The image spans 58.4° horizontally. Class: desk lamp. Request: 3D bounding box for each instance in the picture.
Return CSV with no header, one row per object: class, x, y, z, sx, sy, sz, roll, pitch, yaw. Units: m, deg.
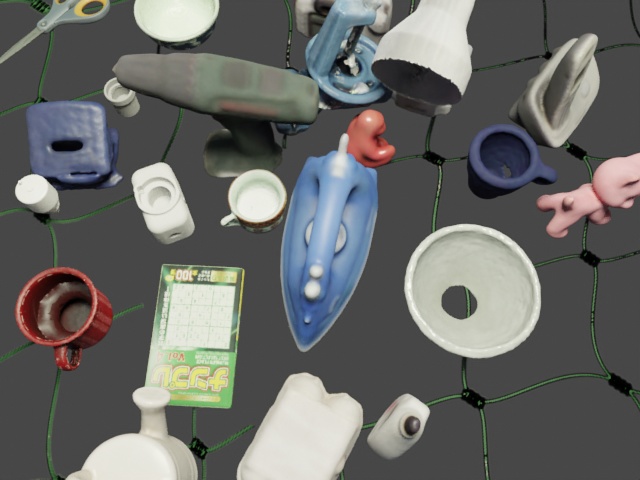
desk lamp,0.147,-0.253,0.757,0.118,0.213,0.203,21,72,6

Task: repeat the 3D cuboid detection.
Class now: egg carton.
egg carton,-0.020,0.237,0.661,0.107,0.069,0.150,27,73,8

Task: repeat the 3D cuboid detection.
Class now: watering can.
watering can,-0.194,0.243,0.589,0.101,0.194,0.173,-10,72,-4

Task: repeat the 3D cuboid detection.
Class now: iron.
iron,0.006,0.003,0.704,0.118,0.141,0.258,11,71,2

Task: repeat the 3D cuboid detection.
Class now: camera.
camera,0.044,-0.374,0.855,0.143,0.101,0.137,13,71,3

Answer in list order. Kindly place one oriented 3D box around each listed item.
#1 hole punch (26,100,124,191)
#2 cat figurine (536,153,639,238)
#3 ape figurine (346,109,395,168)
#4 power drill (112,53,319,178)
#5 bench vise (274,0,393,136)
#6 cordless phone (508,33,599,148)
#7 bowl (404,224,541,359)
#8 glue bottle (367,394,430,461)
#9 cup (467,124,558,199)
hole punch,-0.327,-0.124,0.765,0.108,0.091,0.101,-4,71,-3
cat figurine,0.365,-0.063,0.748,0.128,0.118,0.067,-19,72,-8
ape figurine,0.066,-0.143,0.781,0.076,0.092,0.078,-15,72,-6
power drill,-0.116,-0.154,0.719,0.229,0.208,0.075,1,71,-1
bench vise,0.008,-0.219,0.738,0.207,0.220,0.121,-32,75,-11
cordless phone,0.342,-0.224,0.767,0.094,0.185,0.148,34,74,10
bowl,0.184,0.069,0.721,0.167,0.075,0.167,1,71,-1
glue bottle,0.090,0.201,0.622,0.037,0.173,0.078,35,74,10
cup,0.247,-0.090,0.766,0.117,0.095,0.092,21,72,6
